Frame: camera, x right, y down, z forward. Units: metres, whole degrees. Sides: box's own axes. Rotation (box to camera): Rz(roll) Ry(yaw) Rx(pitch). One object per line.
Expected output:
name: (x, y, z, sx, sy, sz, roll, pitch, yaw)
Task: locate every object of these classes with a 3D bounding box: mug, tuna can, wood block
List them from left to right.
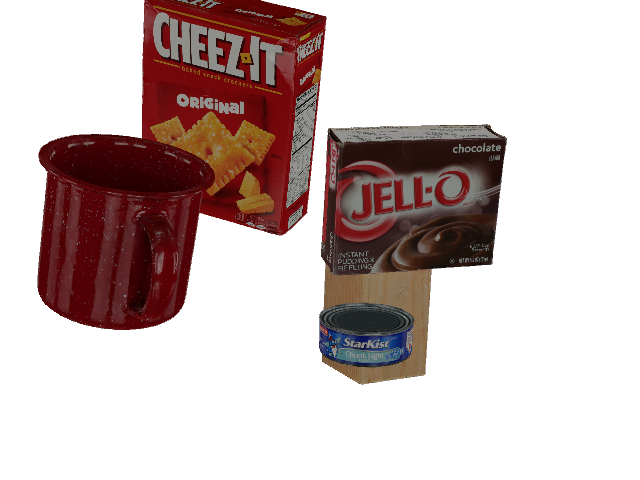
mug: (-0.103, 0.001, 0.568, 0.093, 0.081, 0.117, -3, 25, -32)
tuna can: (0.041, 0.085, 0.966, 0.086, 0.034, 0.086, 1, 14, -1)
wood block: (0.063, 0.044, 1.188, 0.090, 0.206, 0.091, -4, 14, -29)

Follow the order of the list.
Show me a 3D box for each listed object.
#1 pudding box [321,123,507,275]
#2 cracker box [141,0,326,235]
pudding box: (0.059, -0.028, 0.691, 0.113, 0.090, 0.039, -4, 26, -15)
cracker box: (-0.090, -0.126, 1.040, 0.164, 0.214, 0.072, 17, 33, 17)
